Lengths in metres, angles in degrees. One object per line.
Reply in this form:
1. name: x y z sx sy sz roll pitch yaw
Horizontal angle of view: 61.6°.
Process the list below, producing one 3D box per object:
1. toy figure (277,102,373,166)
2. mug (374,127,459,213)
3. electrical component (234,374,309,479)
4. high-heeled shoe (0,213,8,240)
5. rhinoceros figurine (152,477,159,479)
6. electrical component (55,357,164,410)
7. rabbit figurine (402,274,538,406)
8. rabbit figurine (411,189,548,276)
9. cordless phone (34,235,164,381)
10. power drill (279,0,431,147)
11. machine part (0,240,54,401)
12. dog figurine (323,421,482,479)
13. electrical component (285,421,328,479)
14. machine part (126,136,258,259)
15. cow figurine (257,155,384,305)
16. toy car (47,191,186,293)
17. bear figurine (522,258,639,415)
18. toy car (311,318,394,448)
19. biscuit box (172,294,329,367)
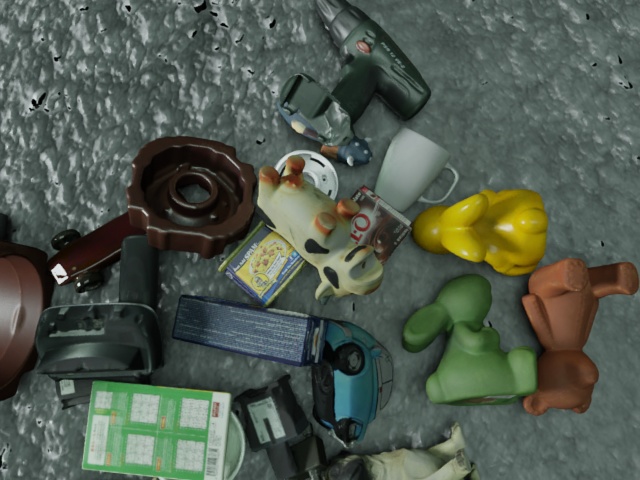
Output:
1. toy figure: 0.010 -0.158 0.770 0.154 0.058 0.064 41 89 0
2. mug: 0.131 -0.087 0.752 0.109 0.081 0.107 32 99 -1
3. electrical component: -0.056 0.246 0.706 0.075 0.047 0.119 -28 82 14
4. high-heeled shoe: -0.561 -0.039 0.737 0.249 0.086 0.145 37 79 1
5. rhinoceros figurine: -0.272 0.350 0.668 0.190 0.112 0.073 -5 84 -9
6. electrical component: -0.282 0.157 0.721 0.134 0.058 0.115 -10 84 -2
7. rabbit figurine: 0.190 0.131 0.719 0.159 0.121 0.170 -5 64 5
8. rabbit figurine: 0.206 -0.008 0.717 0.173 0.162 0.121 2 94 17
9. cordless phone: -0.272 0.080 0.674 0.147 0.088 0.184 -2 71 0
10. power drill: 0.032 -0.234 0.745 0.232 0.086 0.207 42 50 -2
11. machine part: -0.426 0.096 0.655 0.087 0.201 0.201 8 82 4
12. dog figurine: 0.115 0.340 0.690 0.191 0.121 0.172 -22 81 12
13. electrical component: -0.023 0.289 0.706 0.063 0.021 0.094 -32 43 17
14. machine part: -0.170 -0.060 0.721 0.179 0.056 0.179 8 57 -13
15. cow figurine: -0.001 -0.002 0.682 0.195 0.127 0.085 41 52 17
16. toy car: -0.274 -0.004 0.746 0.202 0.053 0.089 -33 80 -9
17. bear figurine: 0.329 0.130 0.697 0.120 0.132 0.196 7 75 -15
18. toy car: 0.047 0.179 0.702 0.103 0.109 0.161 -5 90 -26
19. biscuit box: -0.093 0.112 0.687 0.203 0.059 0.062 6 83 27
